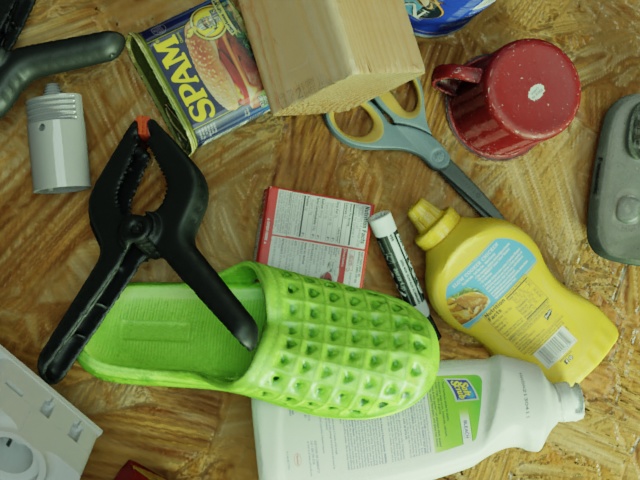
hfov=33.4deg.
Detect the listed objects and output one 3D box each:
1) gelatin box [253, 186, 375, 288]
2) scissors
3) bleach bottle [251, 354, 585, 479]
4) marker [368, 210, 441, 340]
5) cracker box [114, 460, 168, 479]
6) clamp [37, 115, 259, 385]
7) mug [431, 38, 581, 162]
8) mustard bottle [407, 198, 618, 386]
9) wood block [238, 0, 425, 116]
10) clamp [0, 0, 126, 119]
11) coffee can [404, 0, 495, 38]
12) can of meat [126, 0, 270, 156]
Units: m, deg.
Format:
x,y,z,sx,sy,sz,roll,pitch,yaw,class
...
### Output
x,y,z,sx,sy,sz,roll,pitch,yaw,class
-0.005,0.001,0.848,0.089,0.030,0.073,10,83,-11,gelatin box
0.076,-0.064,0.876,0.096,0.016,0.202,-30,92,-10,scissors
0.076,0.145,0.814,0.250,0.068,0.102,-6,78,-2,bleach bottle
0.069,0.034,0.853,0.020,0.020,0.121,-27,106,-12,marker
-0.137,0.246,0.711,0.072,0.214,0.164,30,81,-9,cracker box
-0.136,0.005,0.785,0.164,0.036,0.210,-16,61,9,clamp
0.147,-0.118,0.859,0.117,0.081,0.093,19,83,-10,mug
0.142,0.040,0.859,0.096,0.058,0.191,-44,95,4,mustard bottle
-0.007,-0.206,0.806,0.090,0.090,0.206,-11,82,-48,wood block
-0.242,-0.144,0.800,0.171,0.039,0.120,-30,61,-5,clamp
0.104,-0.224,0.827,0.102,0.140,0.103,1,86,-11,coffee can
-0.089,-0.129,0.827,0.083,0.057,0.102,-29,93,-15,can of meat
